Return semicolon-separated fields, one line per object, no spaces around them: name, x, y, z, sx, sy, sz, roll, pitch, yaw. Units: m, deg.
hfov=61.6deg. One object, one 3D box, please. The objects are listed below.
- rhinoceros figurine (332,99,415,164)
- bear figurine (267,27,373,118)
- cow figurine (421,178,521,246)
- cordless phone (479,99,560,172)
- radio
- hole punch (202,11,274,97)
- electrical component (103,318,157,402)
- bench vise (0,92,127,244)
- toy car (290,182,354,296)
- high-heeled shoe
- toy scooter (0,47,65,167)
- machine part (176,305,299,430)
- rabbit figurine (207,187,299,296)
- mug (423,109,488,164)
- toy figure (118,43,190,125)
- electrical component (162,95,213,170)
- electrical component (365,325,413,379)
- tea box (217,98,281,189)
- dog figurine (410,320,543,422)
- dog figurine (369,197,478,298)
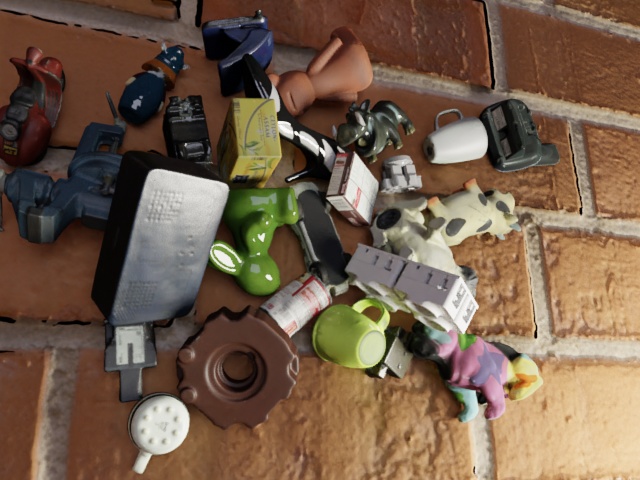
rhinoceros figurine;0.096;-0.201;0.955;0.190;0.073;0.112;-39;104;-48
bear figurine;-0.007;-0.287;0.972;0.196;0.132;0.120;-24;121;5
cow figurine;0.290;-0.045;1.008;0.195;0.085;0.127;-23;80;-24
cordless phone;0.432;-0.219;1.123;0.184;0.089;0.146;-5;75;-32
radio;-0.220;0.001;0.740;0.131;0.073;0.229;2;117;-45
hole punch;-0.133;-0.312;0.914;0.116;0.142;0.092;-14;78;-9
electrical component;-0.270;0.168;0.768;0.075;0.048;0.119;-5;77;-21
bench vise;-0.344;-0.097;0.787;0.224;0.128;0.241;6;52;-8
toy car;-0.002;-0.003;0.909;0.073;0.056;0.201;-18;82;-30
high-heeled shoe;-0.030;-0.209;0.908;0.145;0.086;0.248;-29;114;-21
toy scooter;-0.419;-0.201;0.775;0.075;0.135;0.184;17;71;-16
machine part;-0.119;0.185;0.780;0.179;0.056;0.179;0;93;-3
rabbit figurine;-0.108;0.006;0.838;0.159;0.121;0.170;-4;91;-27
mug;0.254;-0.199;1.043;0.107;0.081;0.109;-18;86;-14
toy figure;-0.275;-0.260;0.884;0.058;0.064;0.154;12;61;23
electrical component;-0.207;-0.142;0.832;0.058;0.134;0.115;-6;75;-20
electrical component;0.115;0.188;0.904;0.078;0.045;0.102;41;65;-37
tea box;-0.116;-0.140;0.845;0.068;0.169;0.098;-3;78;-20
dog figurine;0.254;0.185;0.915;0.191;0.108;0.219;-24;84;-25
dog figurine;0.185;0.031;0.959;0.121;0.172;0.190;-36;128;5
